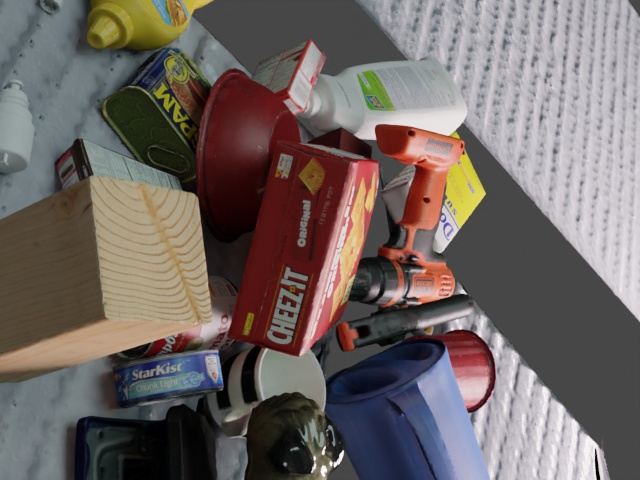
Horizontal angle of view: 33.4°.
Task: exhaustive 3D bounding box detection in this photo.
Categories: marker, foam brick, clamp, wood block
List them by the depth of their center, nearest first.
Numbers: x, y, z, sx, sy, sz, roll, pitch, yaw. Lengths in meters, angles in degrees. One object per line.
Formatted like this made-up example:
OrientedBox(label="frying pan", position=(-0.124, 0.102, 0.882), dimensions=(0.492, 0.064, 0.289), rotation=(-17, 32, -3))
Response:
OrientedBox(label="wood block", position=(-0.179, 0.034, 0.719), dimensions=(0.090, 0.207, 0.091), rotation=(8, 68, -49))
OrientedBox(label="marker", position=(-0.220, -0.249, 0.941), dimensions=(0.020, 0.020, 0.121), rotation=(38, 48, -35))
OrientedBox(label="clamp", position=(0.064, 0.088, 1.068), dimensions=(0.171, 0.120, 0.039), rotation=(-5, 70, -46))
OrientedBox(label="foam brick", position=(0.018, -0.070, 1.129), dimensions=(0.052, 0.051, 0.078), rotation=(31, 53, -39))

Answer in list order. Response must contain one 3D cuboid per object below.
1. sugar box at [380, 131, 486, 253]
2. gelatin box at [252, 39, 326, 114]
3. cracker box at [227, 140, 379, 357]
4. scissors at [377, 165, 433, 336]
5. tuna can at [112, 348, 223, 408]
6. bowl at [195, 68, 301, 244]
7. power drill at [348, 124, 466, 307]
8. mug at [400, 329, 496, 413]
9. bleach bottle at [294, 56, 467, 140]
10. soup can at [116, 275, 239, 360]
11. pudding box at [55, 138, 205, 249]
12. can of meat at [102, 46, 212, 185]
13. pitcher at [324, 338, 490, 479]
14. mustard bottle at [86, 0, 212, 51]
OrientedBox(label="sugar box", position=(0.137, -0.055, 1.260), dimensions=(0.093, 0.048, 0.176), rotation=(62, 31, -12))
OrientedBox(label="gelatin box", position=(-0.039, -0.156, 1.078), dimensions=(0.030, 0.073, 0.089), rotation=(47, 43, -29))
OrientedBox(label="cracker box", position=(-0.006, 0.001, 0.930), dimensions=(0.213, 0.072, 0.164), rotation=(-25, 130, -80))
OrientedBox(label="scissors", position=(0.077, 0.018, 1.193), dimensions=(0.096, 0.016, 0.202), rotation=(-20, 90, -52))
OrientedBox(label="tuna can", position=(-0.121, 0.111, 0.855), dimensions=(0.085, 0.086, 0.034), rotation=(0, 76, -50))
OrientedBox(label="bowl", position=(-0.057, -0.075, 0.980), dimensions=(0.162, 0.055, 0.162), rotation=(6, 90, -72))
OrientedBox(label="power drill", position=(0.082, -0.023, 1.108), dimensions=(0.184, 0.057, 0.188), rotation=(5, 96, -48))
OrientedBox(label="mug", position=(0.124, 0.154, 1.146), dimensions=(0.081, 0.093, 0.117), rotation=(4, 108, -45))
OrientedBox(label="bleach bottle", position=(0.058, -0.160, 1.204), dimensions=(0.250, 0.068, 0.102), rotation=(-7, 59, -46))
OrientedBox(label="soup can", position=(-0.121, 0.063, 0.889), dimensions=(0.102, 0.069, 0.068), rotation=(2, 74, -51))
OrientedBox(label="pudding box", position=(-0.157, -0.028, 0.886), dimensions=(0.113, 0.039, 0.090), rotation=(24, 32, -45))
OrientedBox(label="can of meat", position=(-0.134, -0.112, 0.959), dimensions=(0.102, 0.058, 0.083), rotation=(54, 38, -22))
OrientedBox(label="pitcher", position=(0.104, 0.230, 1.037), dimensions=(0.149, 0.145, 0.243), rotation=(-36, 107, -54))
OrientedBox(label="mustard bottle", position=(-0.157, -0.228, 0.977), dimensions=(0.096, 0.058, 0.191), rotation=(53, 41, -21))
